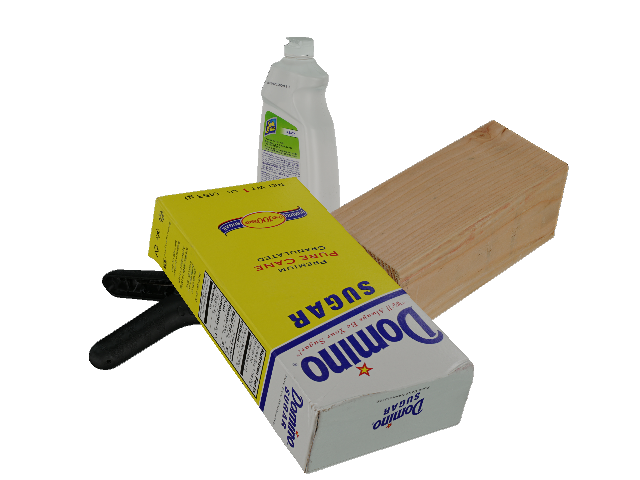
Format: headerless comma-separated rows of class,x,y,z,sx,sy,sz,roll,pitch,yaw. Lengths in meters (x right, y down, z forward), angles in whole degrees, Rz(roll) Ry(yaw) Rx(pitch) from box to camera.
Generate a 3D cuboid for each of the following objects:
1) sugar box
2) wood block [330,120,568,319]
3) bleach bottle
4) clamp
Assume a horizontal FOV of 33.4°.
sugar box,-0.010,0.033,0.547,0.093,0.048,0.176,-12,38,-31
wood block,0.107,-0.010,0.918,0.205,0.090,0.091,-30,50,-30
bleach bottle,-0.020,-0.087,1.135,0.103,0.251,0.067,16,22,37
clamp,-0.110,0.051,0.864,0.171,0.039,0.120,-13,38,14
